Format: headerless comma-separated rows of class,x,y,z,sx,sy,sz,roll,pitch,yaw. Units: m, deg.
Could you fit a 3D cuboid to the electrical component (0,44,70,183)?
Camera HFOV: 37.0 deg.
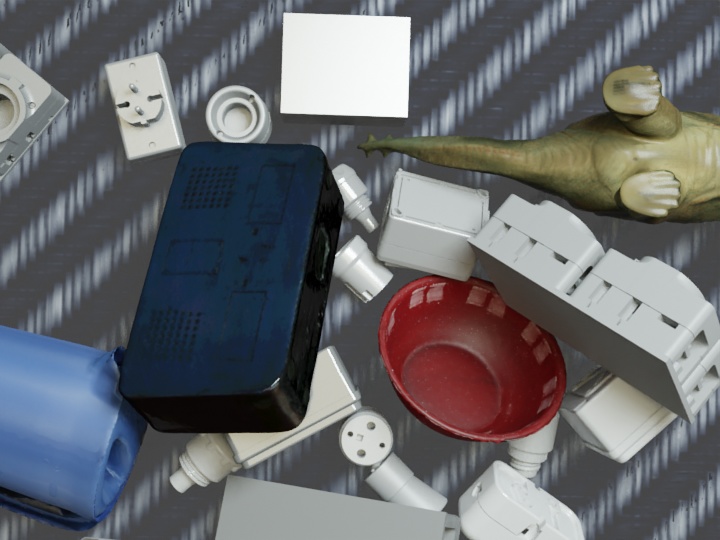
electrical component,-0.350,-0.109,0.896,0.105,0.060,0.186,40,88,0

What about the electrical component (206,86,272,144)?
electrical component,-0.103,-0.127,0.909,0.055,0.047,0.055,0,88,-1

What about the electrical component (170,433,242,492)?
electrical component,-0.131,0.161,0.903,0.062,0.048,0.048,-40,90,5

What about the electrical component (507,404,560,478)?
electrical component,0.144,0.146,0.912,0.040,0.040,0.078,9,105,-1

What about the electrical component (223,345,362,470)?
electrical component,-0.057,0.108,0.874,0.109,0.108,0.056,-28,87,-2

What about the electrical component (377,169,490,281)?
electrical component,0.066,-0.033,0.897,0.096,0.061,0.061,14,44,-3

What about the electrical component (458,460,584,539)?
electrical component,0.130,0.212,0.893,0.095,0.053,0.059,36,109,-10

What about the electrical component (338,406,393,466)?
electrical component,0.004,0.139,0.901,0.045,0.055,0.045,0,88,-2

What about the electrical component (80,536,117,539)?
electrical component,-0.182,0.279,0.865,0.109,0.056,0.108,6,47,-1

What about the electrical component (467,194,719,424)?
electrical component,0.182,0.023,0.807,0.060,0.105,0.186,-49,51,-8

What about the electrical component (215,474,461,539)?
electrical component,-0.021,0.233,0.862,0.186,0.060,0.105,5,77,21

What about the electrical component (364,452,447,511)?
electrical component,0.036,0.186,0.908,0.044,0.044,0.065,-45,85,-2

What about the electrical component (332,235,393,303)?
electrical component,0.000,0.000,0.913,0.046,0.040,0.040,44,88,-5

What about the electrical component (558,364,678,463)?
electrical component,0.223,0.099,0.881,0.109,0.108,0.056,-41,87,-2

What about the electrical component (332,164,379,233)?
electrical component,-0.007,-0.059,0.916,0.035,0.035,0.061,-39,92,-2

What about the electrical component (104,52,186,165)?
electrical component,-0.181,-0.136,0.893,0.047,0.076,0.083,-14,89,-2
